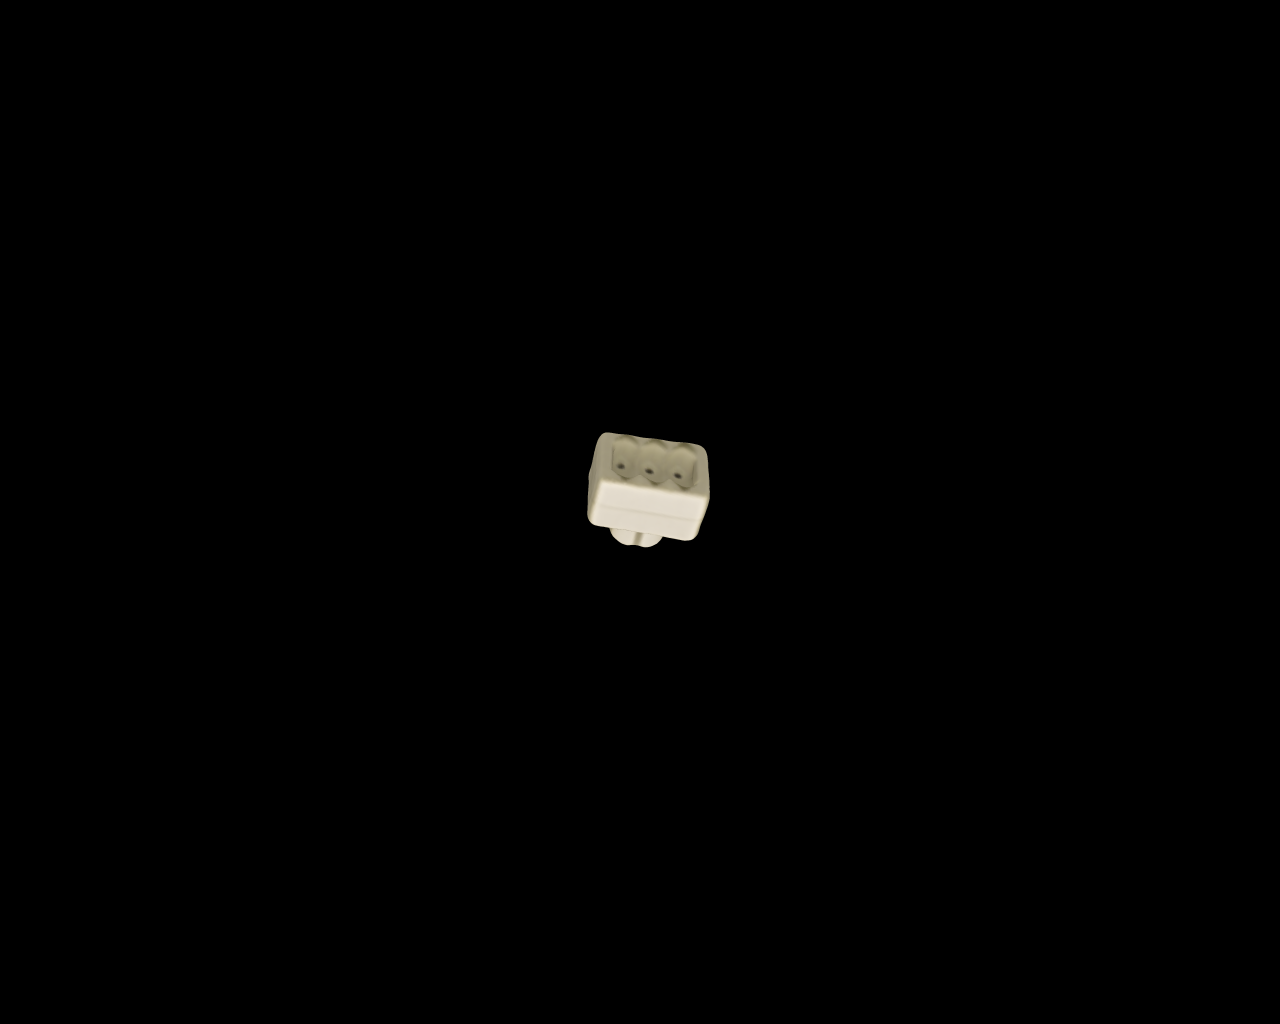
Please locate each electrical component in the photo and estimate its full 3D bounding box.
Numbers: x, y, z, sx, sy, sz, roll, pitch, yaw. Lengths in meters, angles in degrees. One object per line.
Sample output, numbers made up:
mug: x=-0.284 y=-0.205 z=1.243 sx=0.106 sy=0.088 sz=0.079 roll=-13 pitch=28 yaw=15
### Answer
electrical component: x=0.001 y=-0.003 z=0.650 sx=0.066 sy=0.047 sz=0.076 roll=9 pitch=-46 yaw=-8
